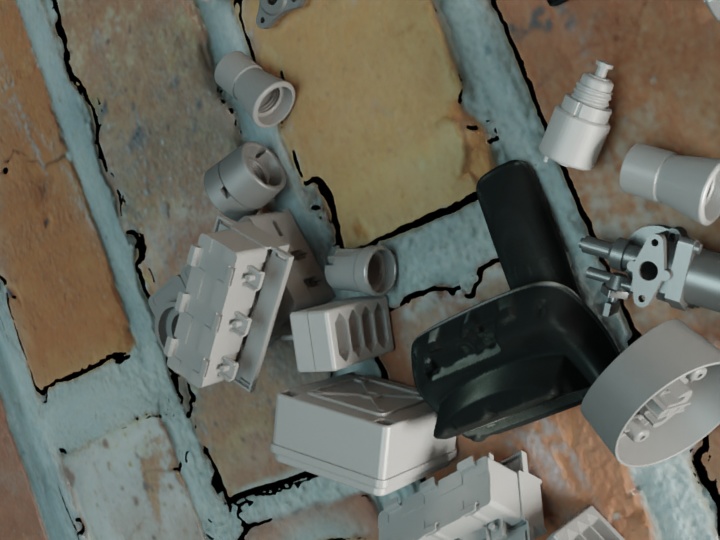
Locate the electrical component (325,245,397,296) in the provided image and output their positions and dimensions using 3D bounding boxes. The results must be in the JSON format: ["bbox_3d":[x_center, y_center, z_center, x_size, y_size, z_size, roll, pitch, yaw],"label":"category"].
[{"bbox_3d":[0.000,0.000,0.863,0.046,0.040,0.040,3,100,41],"label":"electrical component"}]

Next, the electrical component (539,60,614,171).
[{"bbox_3d":[0.152,-0.104,0.735,0.040,0.040,0.078,31,114,28],"label":"electrical component"}]

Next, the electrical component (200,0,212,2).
[{"bbox_3d":[-0.132,-0.267,0.912,0.044,0.044,0.065,40,114,24],"label":"electrical component"}]

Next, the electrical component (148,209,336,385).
[{"bbox_3d":[-0.108,0.026,0.930,0.150,0.062,0.089,-36,77,34],"label":"electrical component"}]

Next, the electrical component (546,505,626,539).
[{"bbox_3d":[0.148,0.219,0.776,0.047,0.066,0.076,46,120,21],"label":"electrical component"}]

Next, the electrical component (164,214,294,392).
[{"bbox_3d":[-0.107,0.029,0.850,0.079,0.063,0.121,30,114,28],"label":"electrical component"}]

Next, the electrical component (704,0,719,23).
[{"bbox_3d":[0.244,-0.181,0.656,0.078,0.040,0.040,-25,83,35],"label":"electrical component"}]

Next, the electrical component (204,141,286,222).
[{"bbox_3d":[-0.096,-0.076,0.910,0.047,0.055,0.055,-35,77,31],"label":"electrical component"}]

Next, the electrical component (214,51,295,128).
[{"bbox_3d":[-0.091,-0.154,0.902,0.065,0.044,0.044,42,119,28],"label":"electrical component"}]

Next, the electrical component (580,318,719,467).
[{"bbox_3d":[0.196,0.082,0.703,0.064,0.099,0.099,48,122,27],"label":"electrical component"}]

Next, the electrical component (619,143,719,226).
[{"bbox_3d":[0.205,-0.059,0.705,0.065,0.044,0.044,24,111,36],"label":"electrical component"}]

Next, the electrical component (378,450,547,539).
[{"bbox_3d":[0.074,0.191,0.819,0.121,0.063,0.078,-36,36,34],"label":"electrical component"}]

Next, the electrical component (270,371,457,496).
[{"bbox_3d":[0.005,0.123,0.837,0.109,0.109,0.056,12,102,34],"label":"electrical component"}]

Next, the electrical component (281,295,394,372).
[{"bbox_3d":[-0.028,0.051,0.864,0.076,0.083,0.047,-6,94,36],"label":"electrical component"}]
